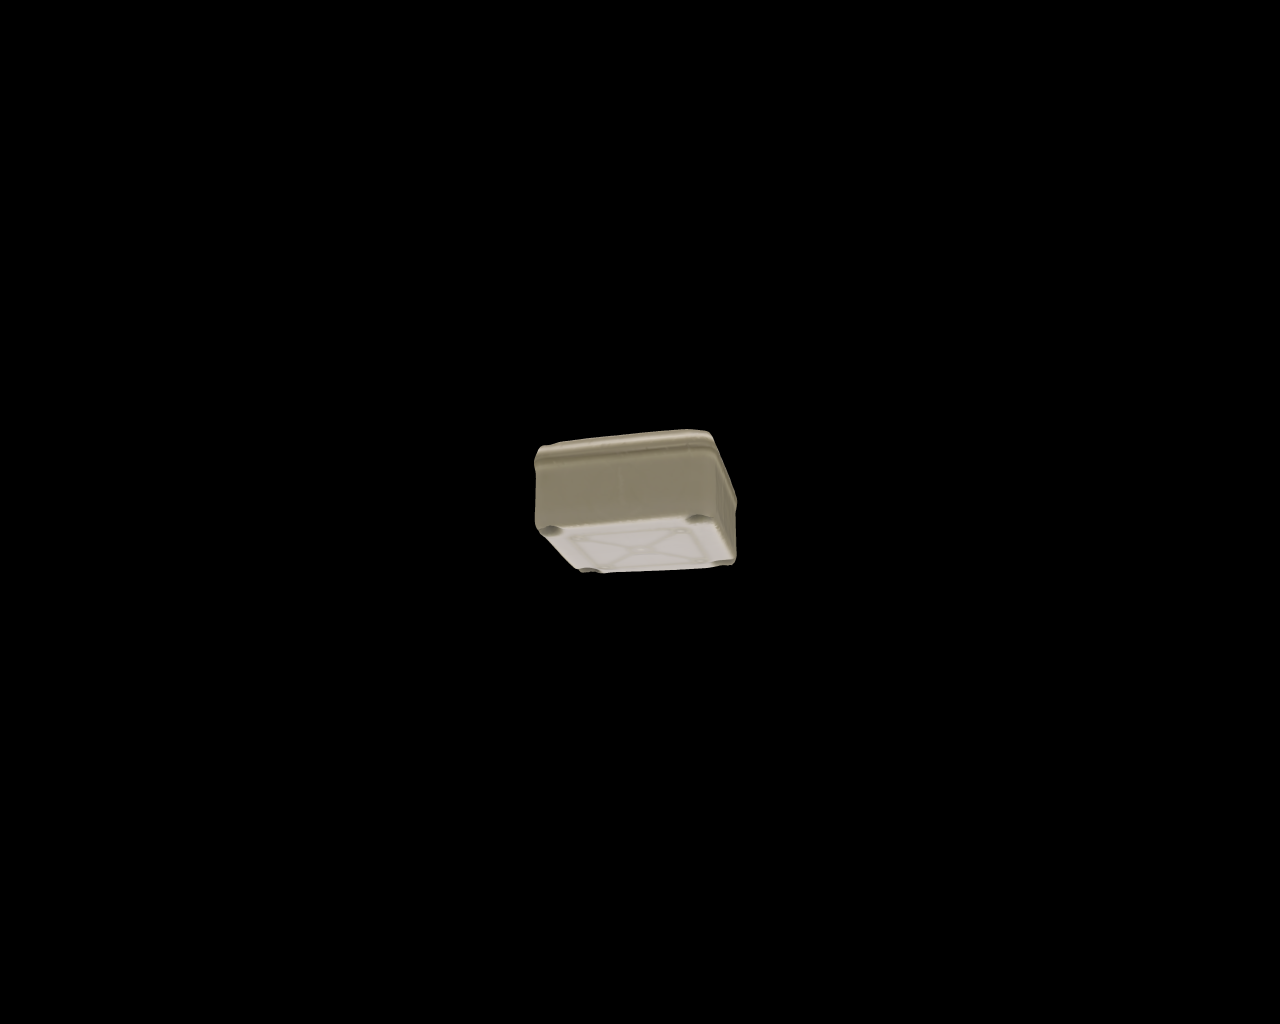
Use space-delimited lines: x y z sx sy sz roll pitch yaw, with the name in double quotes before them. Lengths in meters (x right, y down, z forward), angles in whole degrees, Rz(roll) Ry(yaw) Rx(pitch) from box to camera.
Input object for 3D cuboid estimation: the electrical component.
"electrical component" 0.001 -0.003 0.650 0.109 0.056 0.108 -4 -19 12
